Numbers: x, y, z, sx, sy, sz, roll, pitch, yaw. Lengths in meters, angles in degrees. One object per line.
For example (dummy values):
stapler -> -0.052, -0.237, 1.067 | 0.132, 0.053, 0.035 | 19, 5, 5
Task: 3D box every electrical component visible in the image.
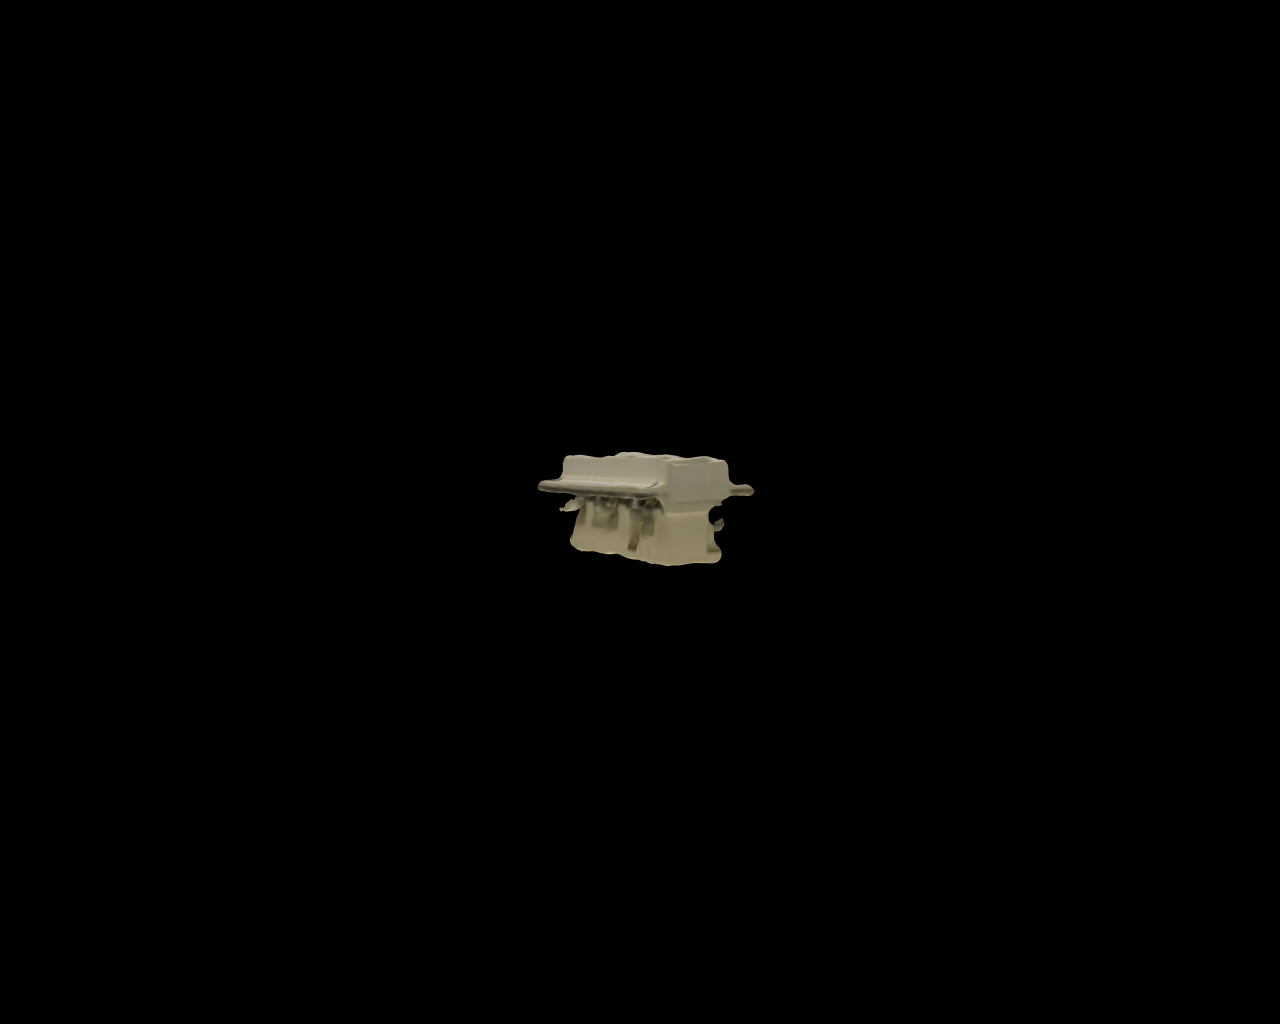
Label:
electrical component -> 0.001, -0.003, 0.650 | 0.079, 0.063, 0.121 | -3, 6, -32
